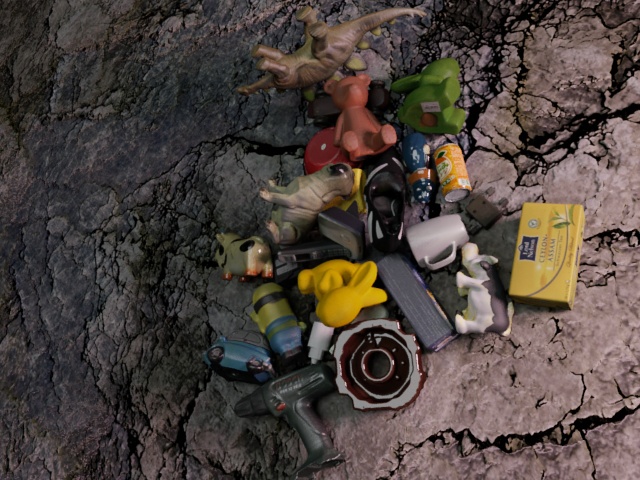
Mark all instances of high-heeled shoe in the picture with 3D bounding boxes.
[{"bbox_3d":[0.135,-0.092,1.056,0.086,0.145,0.248,6,77,-1],"label":"high-heeled shoe"}]

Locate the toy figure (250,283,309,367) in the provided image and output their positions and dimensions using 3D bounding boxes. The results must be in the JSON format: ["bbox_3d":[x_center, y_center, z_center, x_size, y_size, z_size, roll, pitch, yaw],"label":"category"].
[{"bbox_3d":[-0.082,0.171,1.123,0.180,0.082,0.089,61,138,36],"label":"toy figure"}]

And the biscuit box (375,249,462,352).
[{"bbox_3d":[0.179,0.109,1.009,0.063,0.059,0.203,-40,56,14],"label":"biscuit box"}]

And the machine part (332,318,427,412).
[{"bbox_3d":[0.108,0.228,0.986,0.180,0.056,0.179,-5,76,20],"label":"machine part"}]

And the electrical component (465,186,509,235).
[{"bbox_3d":[0.309,-0.055,1.021,0.094,0.021,0.063,-46,54,8],"label":"electrical component"}]

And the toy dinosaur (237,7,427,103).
[{"bbox_3d":[0.010,-0.438,1.247,0.472,0.198,0.105,-23,60,21],"label":"toy dinosaur"}]

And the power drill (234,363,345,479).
[{"bbox_3d":[-0.051,0.360,1.041,0.232,0.085,0.207,-34,50,12],"label":"power drill"}]

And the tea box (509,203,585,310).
[{"bbox_3d":[0.387,0.026,0.913,0.098,0.068,0.169,4,74,32],"label":"tea box"}]

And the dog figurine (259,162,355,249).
[{"bbox_3d":[-0.013,-0.067,1.123,0.191,0.172,0.121,-7,29,12],"label":"dog figurine"}]

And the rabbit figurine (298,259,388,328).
[{"bbox_3d":[0.045,0.111,1.025,0.162,0.173,0.121,-18,105,9],"label":"rabbit figurine"}]

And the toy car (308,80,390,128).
[{"bbox_3d":[0.067,-0.313,1.253,0.202,0.053,0.089,-5,79,25],"label":"toy car"}]

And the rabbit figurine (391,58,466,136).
[{"bbox_3d":[0.238,-0.306,1.132,0.159,0.121,0.170,-3,51,37],"label":"rabbit figurine"}]

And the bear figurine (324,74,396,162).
[{"bbox_3d":[0.081,-0.273,1.145,0.120,0.132,0.195,-8,85,-7],"label":"bear figurine"}]

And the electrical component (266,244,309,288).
[{"bbox_3d":[-0.078,0.065,1.189,0.119,0.047,0.075,-20,60,21],"label":"electrical component"}]

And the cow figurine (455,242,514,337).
[{"bbox_3d":[0.291,0.085,0.947,0.098,0.068,0.167,-1,73,25],"label":"cow figurine"}]

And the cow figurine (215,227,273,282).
[{"bbox_3d":[-0.181,0.031,1.223,0.195,0.085,0.127,-10,71,51],"label":"cow figurine"}]

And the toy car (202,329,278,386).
[{"bbox_3d":[-0.159,0.240,1.136,0.162,0.109,0.103,2,52,23],"label":"toy car"}]

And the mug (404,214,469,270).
[{"bbox_3d":[0.225,0.002,1.007,0.107,0.080,0.110,-26,33,13],"label":"mug"}]

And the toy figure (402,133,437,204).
[{"bbox_3d":[0.206,-0.144,1.096,0.058,0.064,0.154,-6,71,-10],"label":"toy figure"}]

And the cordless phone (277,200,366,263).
[{"bbox_3d":[-0.002,-0.003,1.083,0.184,0.146,0.089,-11,66,0],"label":"cordless phone"}]
